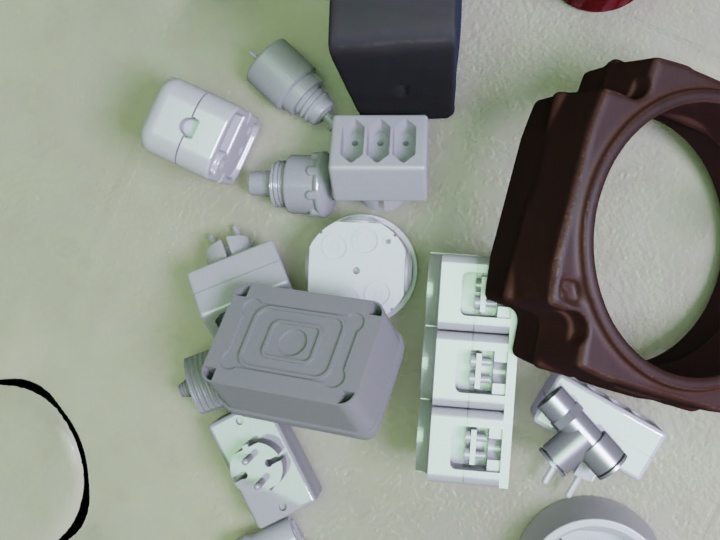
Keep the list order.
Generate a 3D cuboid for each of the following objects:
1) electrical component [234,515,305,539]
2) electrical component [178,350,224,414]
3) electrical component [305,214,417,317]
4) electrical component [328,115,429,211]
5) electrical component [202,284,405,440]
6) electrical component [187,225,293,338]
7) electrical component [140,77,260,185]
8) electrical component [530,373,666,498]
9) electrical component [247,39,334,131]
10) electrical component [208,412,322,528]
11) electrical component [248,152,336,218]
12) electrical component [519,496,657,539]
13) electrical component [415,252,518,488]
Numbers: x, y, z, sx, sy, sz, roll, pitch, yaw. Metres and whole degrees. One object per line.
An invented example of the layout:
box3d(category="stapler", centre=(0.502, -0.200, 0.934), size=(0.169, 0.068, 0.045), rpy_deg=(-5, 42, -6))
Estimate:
box3d(category="electrical component", centre=(-0.065, 0.205, 0.783), size=(0.046, 0.040, 0.040), rpy_deg=(-28, 88, 1))
box3d(category="electrical component", centre=(-0.093, 0.074, 0.781), size=(0.081, 0.043, 0.043), rpy_deg=(-20, 89, 6))
box3d(category="electrical component", centre=(0.000, 0.000, 0.766), size=(0.080, 0.051, 0.080), rpy_deg=(0, 91, 6))
box3d(category="electrical component", centre=(0.015, -0.067, 0.756), size=(0.066, 0.076, 0.047), rpy_deg=(1, 59, 5))
box3d(category="electrical component", centre=(-0.035, 0.060, 0.705), size=(0.113, 0.057, 0.078), rpy_deg=(7, 60, 24))
box3d(category="electrical component", centre=(-0.089, 0.001, 0.775), size=(0.066, 0.047, 0.076), rpy_deg=(-22, 60, -3))
box3d(category="electrical component", centre=(-0.114, -0.097, 0.753), size=(0.059, 0.095, 0.053), rpy_deg=(25, 93, 5))
box3d(category="electrical component", centre=(0.156, 0.123, 0.755), size=(0.083, 0.047, 0.075), rpy_deg=(30, 94, 5))
box3d(category="electrical component", centre=(-0.046, -0.130, 0.773), size=(0.078, 0.040, 0.040), rpy_deg=(44, 95, 4))
box3d(category="electrical component", centre=(-0.070, 0.138, 0.763), size=(0.047, 0.076, 0.083), rpy_deg=(-27, 88, 6))
box3d(category="electrical component", centre=(-0.049, -0.062, 0.774), size=(0.062, 0.048, 0.048), rpy_deg=(2, 91, 12))
box3d(category="electrical component", centre=(0.162, 0.218, 0.749), size=(0.108, 0.060, 0.108), rpy_deg=(0, 91, 6))
box3d(category="electrical component", centre=(0.074, 0.065, 0.740), size=(0.062, 0.089, 0.150), rpy_deg=(4, 92, 5))
